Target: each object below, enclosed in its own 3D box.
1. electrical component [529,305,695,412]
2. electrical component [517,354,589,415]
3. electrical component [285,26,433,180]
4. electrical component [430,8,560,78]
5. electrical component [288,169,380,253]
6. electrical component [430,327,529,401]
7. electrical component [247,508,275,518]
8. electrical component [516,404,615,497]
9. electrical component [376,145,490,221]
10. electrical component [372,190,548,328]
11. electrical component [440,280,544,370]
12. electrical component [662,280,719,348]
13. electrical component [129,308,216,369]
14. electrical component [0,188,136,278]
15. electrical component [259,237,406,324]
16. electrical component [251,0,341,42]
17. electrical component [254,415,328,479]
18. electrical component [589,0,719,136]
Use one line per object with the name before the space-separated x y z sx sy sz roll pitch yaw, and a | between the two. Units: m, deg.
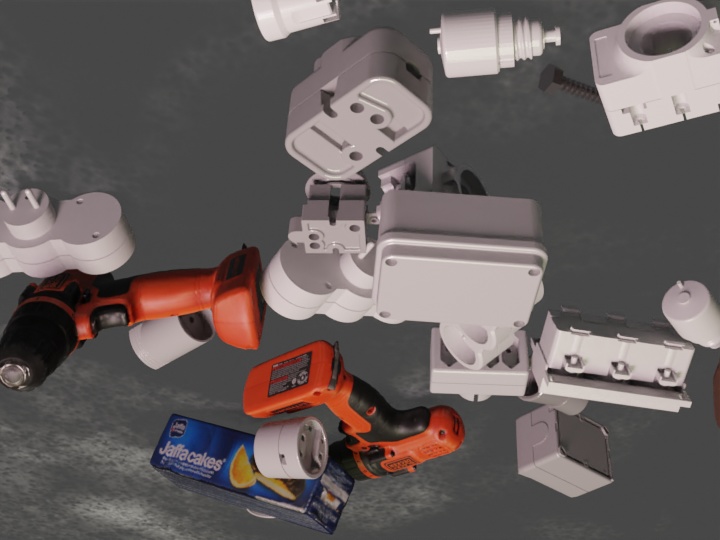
electrical component | 0.213 0.074 0.906 0.121 0.078 0.063 8 113 -6
electrical component | 0.177 0.107 0.978 0.065 0.044 0.044 26 137 -34
electrical component | 0.000 -0.109 0.693 0.095 0.059 0.054 -29 132 35
electrical component | 0.083 -0.141 0.661 0.078 0.040 0.040 -3 142 8
electrical component | -0.017 -0.045 0.781 0.066 0.055 0.048 0 142 4
electrical component | 0.104 0.091 0.957 0.083 0.047 0.075 2 142 2
electrical component | -0.091 0.220 1.115 0.044 0.077 0.079 3 143 0
electrical component | 0.201 0.179 1.051 0.096 0.061 0.061 29 136 -29
electrical component | 0.061 -0.042 0.784 0.056 0.050 0.089 -21 136 29
electrical component | 0.067 -0.006 0.739 0.113 0.057 0.078 4 142 -1
electrical component | 0.116 0.023 0.861 0.074 0.052 0.138 -34 162 -22
electrical component | 0.279 0.041 0.883 0.040 0.040 0.078 -20 137 28
electrical component | -0.168 0.057 0.936 0.081 0.043 0.043 -28 133 35
electrical component | -0.247 -0.036 0.813 0.138 0.052 0.073 -3 142 8
electrical component | 0.000 0.000 0.819 0.138 0.052 0.073 4 146 -32
electrical component | -0.038 -0.162 0.645 0.046 0.040 0.040 -11 140 9
electrical component | -0.062 0.159 0.959 0.047 0.055 0.055 -8 142 27
electrical component | 0.192 -0.128 0.661 0.089 0.050 0.055 -13 140 20
